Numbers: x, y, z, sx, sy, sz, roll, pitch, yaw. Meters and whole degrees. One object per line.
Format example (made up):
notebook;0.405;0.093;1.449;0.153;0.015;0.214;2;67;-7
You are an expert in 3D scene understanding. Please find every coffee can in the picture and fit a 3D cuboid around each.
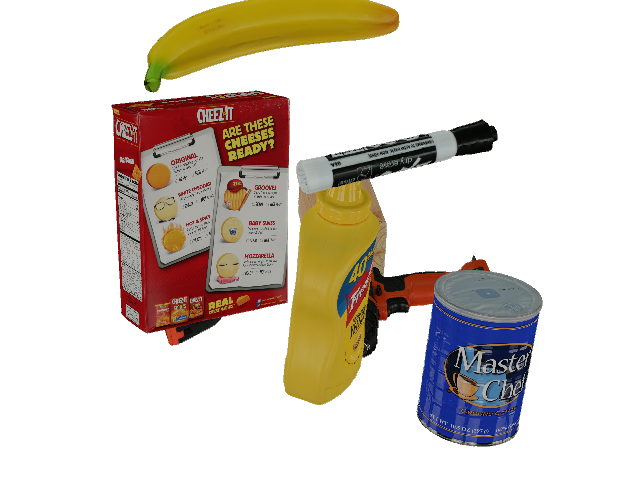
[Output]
coffee can;0.153;0.113;1.036;0.103;0.140;0.103;5;22;-2

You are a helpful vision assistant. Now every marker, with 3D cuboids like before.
marker;0.046;-0.048;0.607;0.121;0.020;0.020;-14;4;-17

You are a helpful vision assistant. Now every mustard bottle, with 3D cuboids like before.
mustard bottle;0.011;0.029;0.830;0.058;0.192;0.096;18;36;17

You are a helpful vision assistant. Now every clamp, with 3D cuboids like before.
clamp;-0.129;0.058;1.249;0.120;0.039;0.171;-4;38;15

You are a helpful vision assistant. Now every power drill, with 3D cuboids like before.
power drill;0.107;0.073;1.219;0.187;0.057;0.184;-1;28;-1

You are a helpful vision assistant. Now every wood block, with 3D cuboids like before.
wood block;0.025;-0.028;1.410;0.090;0.090;0.206;-2;27;-6

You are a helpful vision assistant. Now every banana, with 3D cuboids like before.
banana;-0.043;-0.144;0.759;0.197;0.037;0.070;-20;52;-20

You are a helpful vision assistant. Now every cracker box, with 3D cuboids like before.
cracker box;-0.115;-0.032;1.044;0.163;0.214;0.072;-11;19;-33
